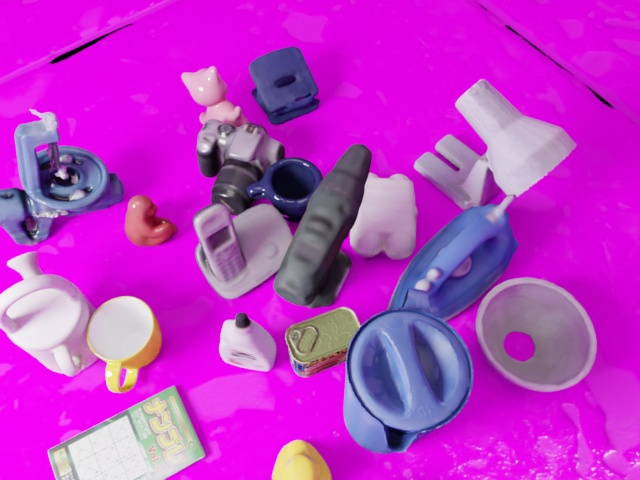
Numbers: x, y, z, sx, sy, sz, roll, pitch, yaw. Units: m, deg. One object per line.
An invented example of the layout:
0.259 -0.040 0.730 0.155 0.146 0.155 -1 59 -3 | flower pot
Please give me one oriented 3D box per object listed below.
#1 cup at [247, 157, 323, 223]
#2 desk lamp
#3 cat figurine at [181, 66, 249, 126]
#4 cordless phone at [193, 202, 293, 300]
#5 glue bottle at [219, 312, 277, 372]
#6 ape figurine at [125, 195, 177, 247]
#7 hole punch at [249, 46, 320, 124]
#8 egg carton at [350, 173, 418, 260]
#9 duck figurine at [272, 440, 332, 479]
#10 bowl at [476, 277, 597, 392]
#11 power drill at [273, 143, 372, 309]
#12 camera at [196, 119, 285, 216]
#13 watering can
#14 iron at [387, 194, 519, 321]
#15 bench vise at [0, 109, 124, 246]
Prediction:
-0.054 -0.067 0.906 0.118 0.095 0.091 -10 63 -8 | cup
0.264 -0.136 0.891 0.118 0.213 0.203 -40 70 -21 | desk lamp
-0.175 -0.240 0.980 0.067 0.118 0.127 -41 70 -21 | cat figurine
-0.110 -0.008 0.820 0.148 0.185 0.094 -38 69 -20 | cordless phone
-0.098 0.130 0.754 0.078 0.173 0.037 8 62 2 | glue bottle
-0.268 -0.035 0.880 0.076 0.092 0.077 -25 66 -15 | ape figurine
-0.061 -0.276 1.020 0.109 0.091 0.101 -26 66 -15 | hole punch
0.101 -0.039 0.913 0.107 0.069 0.150 2 62 -1 | egg carton
-0.022 0.300 0.715 0.077 0.086 0.104 -8 62 -7 | duck figurine
0.299 0.143 0.822 0.167 0.075 0.167 1 62 -2 | bowl
0.007 0.003 0.807 0.075 0.208 0.230 22 63 9 | power drill
-0.141 -0.119 0.926 0.143 0.101 0.137 16 62 6 | camera
-0.359 0.095 0.747 0.172 0.194 0.101 34 66 15 | watering can
0.191 0.037 0.835 0.118 0.141 0.259 42 68 18 | iron
-0.403 -0.080 0.825 0.208 0.220 0.121 -40 70 -21 | bench vise
